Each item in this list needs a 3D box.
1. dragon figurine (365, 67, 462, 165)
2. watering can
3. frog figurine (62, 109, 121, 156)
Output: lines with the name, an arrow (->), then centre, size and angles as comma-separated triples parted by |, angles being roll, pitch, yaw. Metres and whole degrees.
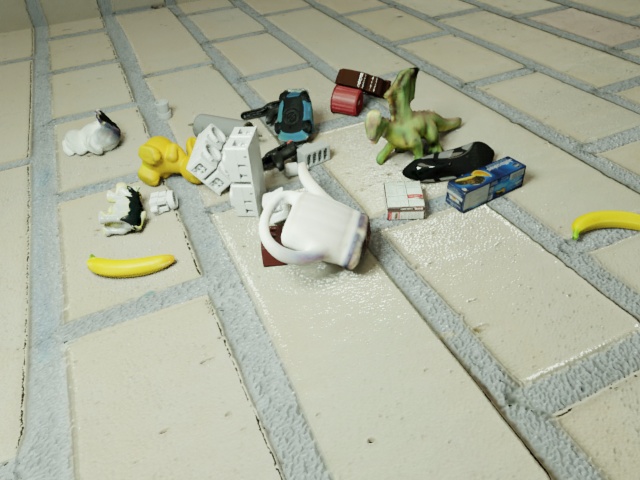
dragon figurine -> 0.250, -0.330, 1.347 | 0.123, 0.237, 0.416 | 23, 47, 37
watering can -> 0.003, -0.055, 1.084 | 0.224, 0.101, 0.356 | 20, 38, 1
frog figurine -> -0.667, -0.292, 1.503 | 0.159, 0.121, 0.140 | -46, 53, 5
